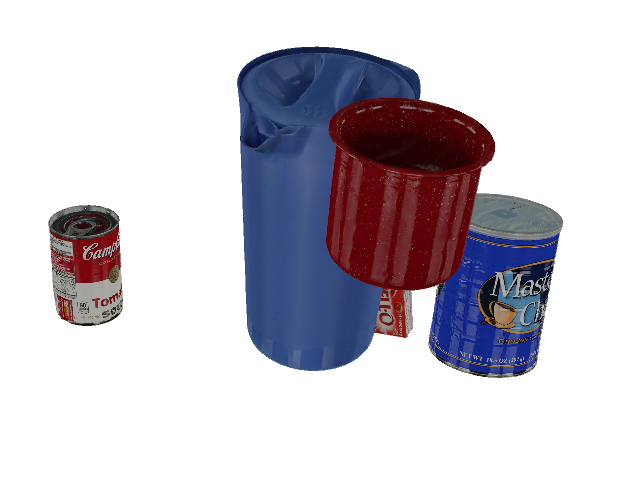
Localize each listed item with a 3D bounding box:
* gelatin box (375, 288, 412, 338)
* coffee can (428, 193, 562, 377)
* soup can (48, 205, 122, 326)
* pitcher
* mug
[{"bbox_3d":[0.075,0.074,1.332,0.073,0.089,0.030,8,30,23],"label":"gelatin box"},{"bbox_3d":[0.158,0.039,0.975,0.103,0.140,0.103,5,21,-2],"label":"coffee can"},{"bbox_3d":[-0.232,0.025,1.060,0.068,0.102,0.068,2,27,-1],"label":"soup can"},{"bbox_3d":[0.006,-0.024,0.844,0.149,0.243,0.145,0,35,-6],"label":"pitcher"},{"bbox_3d":[0.053,-0.030,0.619,0.093,0.081,0.117,23,36,24],"label":"mug"}]
